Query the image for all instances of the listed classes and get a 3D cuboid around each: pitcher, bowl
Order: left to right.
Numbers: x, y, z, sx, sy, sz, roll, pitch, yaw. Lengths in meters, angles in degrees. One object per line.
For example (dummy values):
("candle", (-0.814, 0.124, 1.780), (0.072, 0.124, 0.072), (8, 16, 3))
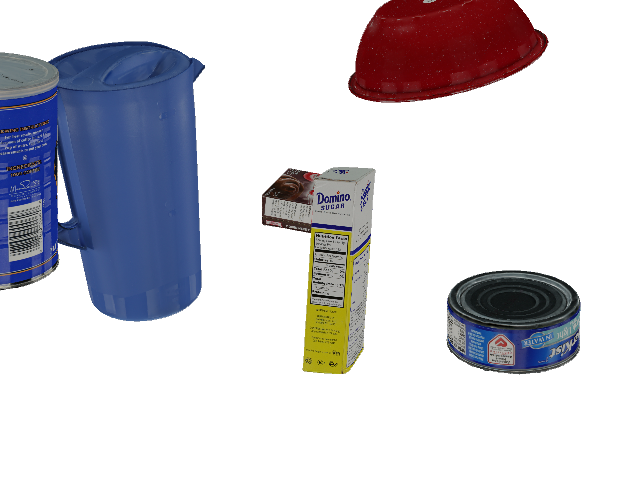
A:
("pitcher", (-0.181, -0.049, 0.972), (0.149, 0.243, 0.145), (2, 28, 7))
("bowl", (0.094, -0.165, 0.843), (0.162, 0.055, 0.162), (-14, 24, 6))

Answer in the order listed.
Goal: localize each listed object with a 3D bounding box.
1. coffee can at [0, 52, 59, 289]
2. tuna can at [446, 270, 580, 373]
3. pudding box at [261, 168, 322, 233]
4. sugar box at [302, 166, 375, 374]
("coffee can", (-0.232, -0.050, 0.733), (0.103, 0.140, 0.103), (5, 22, -2))
("tuna can", (0.124, 0.051, 0.689), (0.086, 0.034, 0.086), (-3, 22, 1))
("pudding box", (-0.009, -0.044, 1.202), (0.090, 0.039, 0.113), (10, 24, 11))
("sugar box", (0.017, 0.025, 0.969), (0.048, 0.176, 0.093), (3, 11, 12))
